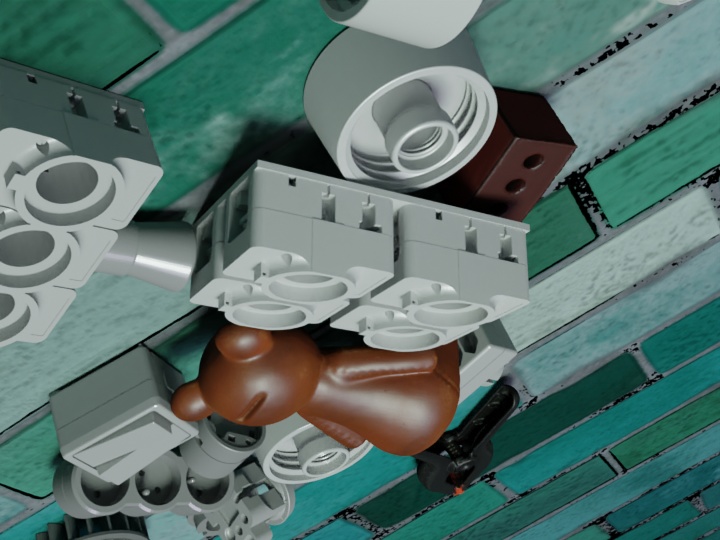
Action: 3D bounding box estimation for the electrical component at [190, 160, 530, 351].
[{"bbox_3d":[0.000,0.000,0.667,0.186,0.060,0.105,11,156,-26],"label":"electrical component"}]

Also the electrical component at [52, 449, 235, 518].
[{"bbox_3d":[-0.177,0.169,0.852,0.138,0.052,0.074,8,161,-36],"label":"electrical component"}]

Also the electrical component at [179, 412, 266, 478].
[{"bbox_3d":[-0.109,0.129,0.838,0.055,0.055,0.047,8,137,-38],"label":"electrical component"}]

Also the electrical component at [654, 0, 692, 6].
[{"bbox_3d":[0.171,-0.185,0.570,0.080,0.080,0.051,-36,149,16],"label":"electrical component"}]

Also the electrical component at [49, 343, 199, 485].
[{"bbox_3d":[-0.172,0.109,0.766,0.096,0.061,0.061,-29,145,7],"label":"electrical component"}]

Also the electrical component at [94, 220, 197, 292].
[{"bbox_3d":[-0.137,-0.013,0.647,0.065,0.044,0.044,10,132,-33],"label":"electrical component"}]

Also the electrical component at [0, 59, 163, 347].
[{"bbox_3d":[-0.184,-0.028,0.579,0.089,0.061,0.150,13,131,-41],"label":"electrical component"}]

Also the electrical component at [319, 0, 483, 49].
[{"bbox_3d":[0.014,-0.159,0.490,0.060,0.108,0.108,4,137,-25],"label":"electrical component"}]

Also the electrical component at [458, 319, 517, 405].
[{"bbox_3d":[0.094,0.076,0.892,0.076,0.047,0.083,16,128,-43],"label":"electrical component"}]

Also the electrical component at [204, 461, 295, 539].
[{"bbox_3d":[-0.093,0.198,0.922,0.057,0.078,0.058,-18,150,-47],"label":"electrical component"}]

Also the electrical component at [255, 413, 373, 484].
[{"bbox_3d":[-0.037,0.133,0.877,0.108,0.060,0.108,-16,144,-12],"label":"electrical component"}]

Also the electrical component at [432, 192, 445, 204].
[{"bbox_3d":[0.066,-0.024,0.749,0.043,0.043,0.062,-15,145,-13],"label":"electrical component"}]

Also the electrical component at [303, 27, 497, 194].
[{"bbox_3d":[0.028,-0.090,0.624,0.108,0.060,0.108,-16,144,-12],"label":"electrical component"}]
